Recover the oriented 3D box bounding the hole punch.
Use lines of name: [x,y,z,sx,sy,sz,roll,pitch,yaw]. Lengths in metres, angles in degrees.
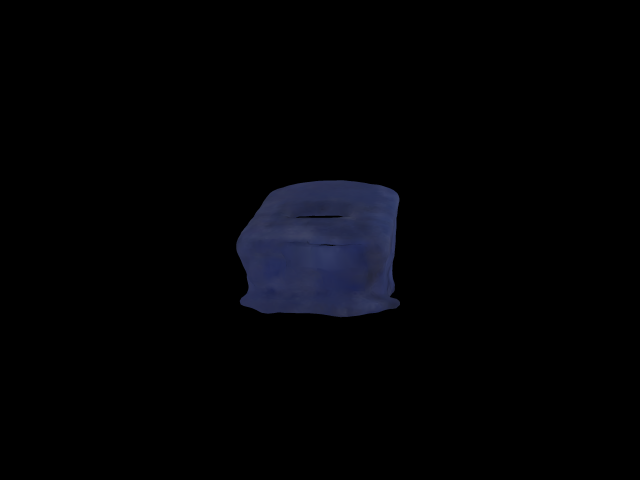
hole punch: [0.004,0.001,0.400,0.108,0.091,0.101,0,2,12]
